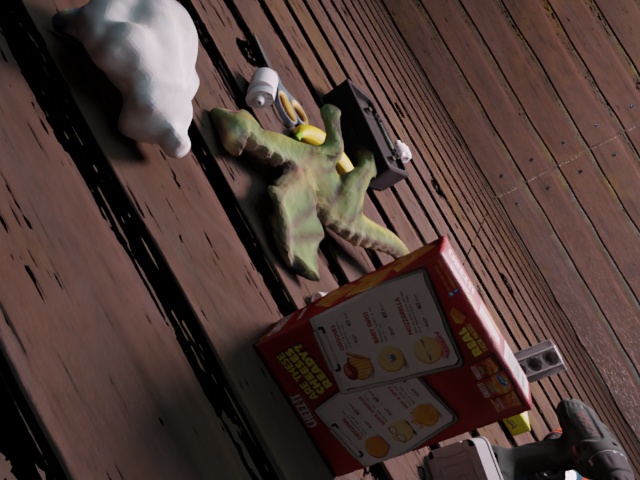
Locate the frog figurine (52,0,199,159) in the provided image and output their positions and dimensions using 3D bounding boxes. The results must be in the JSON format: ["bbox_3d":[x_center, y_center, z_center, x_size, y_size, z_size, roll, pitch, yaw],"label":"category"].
[{"bbox_3d":[-0.164,-0.166,0.507,0.161,0.122,0.136,55,3,18],"label":"frog figurine"}]

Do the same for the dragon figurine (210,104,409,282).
[{"bbox_3d":[0.002,-0.037,0.732,0.407,0.120,0.248,51,43,-14],"label":"dragon figurine"}]
